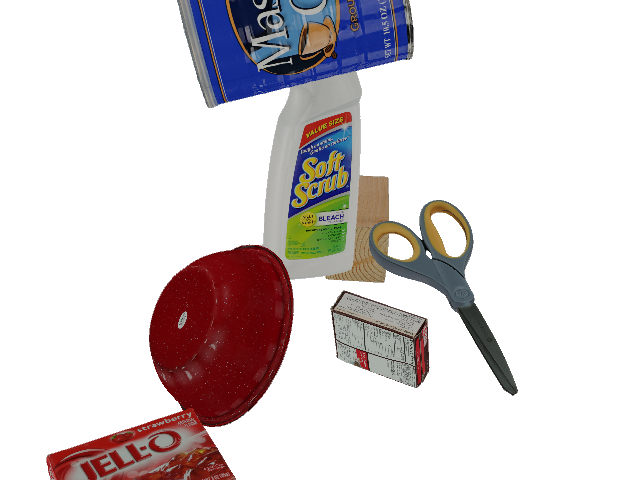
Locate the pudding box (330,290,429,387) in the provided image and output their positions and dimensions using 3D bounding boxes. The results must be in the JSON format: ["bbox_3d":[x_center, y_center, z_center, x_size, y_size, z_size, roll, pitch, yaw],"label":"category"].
[{"bbox_3d":[0.070,0.115,1.248,0.114,0.090,0.039,16,46,24],"label":"pudding box"}]

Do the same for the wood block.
[{"bbox_3d":[0.059,-0.022,1.641,0.091,0.090,0.206,3,25,2],"label":"wood block"}]

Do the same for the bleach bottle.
[{"bbox_3d":[-0.011,-0.086,1.074,0.102,0.251,0.068,-6,28,-15],"label":"bleach bottle"}]

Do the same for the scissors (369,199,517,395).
[{"bbox_3d":[0.091,0.042,0.846,0.096,0.201,0.016,-3,-44,-1],"label":"scissors"}]

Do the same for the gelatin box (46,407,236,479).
[{"bbox_3d":[-0.098,0.133,0.586,0.089,0.030,0.073,-15,28,-20],"label":"gelatin box"}]

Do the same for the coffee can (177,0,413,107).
[{"bbox_3d":[-0.019,-0.154,0.705,0.140,0.103,0.103,-14,0,-1],"label":"coffee can"}]

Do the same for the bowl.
[{"bbox_3d":[-0.096,0.073,0.899,0.055,0.162,0.162,23,-15,-38],"label":"bowl"}]
